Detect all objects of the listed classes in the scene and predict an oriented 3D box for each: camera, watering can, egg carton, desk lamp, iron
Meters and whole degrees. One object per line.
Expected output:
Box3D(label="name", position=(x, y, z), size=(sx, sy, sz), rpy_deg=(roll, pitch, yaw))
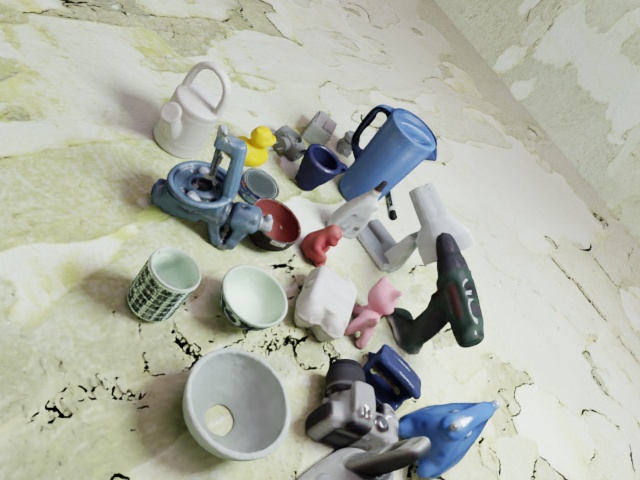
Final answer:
Box3D(label="camera", position=(0.062, 0.271, 0.954), size=(0.143, 0.100, 0.137), rpy_deg=(27, 40, -22))
Box3D(label="watering can", position=(-0.239, -0.252, 1.098), size=(0.101, 0.193, 0.173), rpy_deg=(31, 38, -17))
Box3D(label="egg carton", position=(0.010, 0.117, 1.081), size=(0.107, 0.069, 0.150), rpy_deg=(35, 37, -11))
Box3D(label="desk lamp", position=(0.212, -0.013, 1.276), size=(0.118, 0.213, 0.203), rpy_deg=(-19, 69, -50))
Box3D(label="iron", position=(0.259, 0.334, 1.046), size=(0.259, 0.141, 0.118), rpy_deg=(-6, 59, -46))

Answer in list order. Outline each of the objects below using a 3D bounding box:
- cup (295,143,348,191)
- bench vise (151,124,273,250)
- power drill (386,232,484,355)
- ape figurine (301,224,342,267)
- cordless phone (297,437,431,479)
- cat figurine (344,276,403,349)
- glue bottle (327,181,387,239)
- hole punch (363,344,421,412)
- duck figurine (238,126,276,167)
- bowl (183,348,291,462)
Box3D(label="cup", position=(-0.002, -0.155, 1.311), size=(0.118, 0.094, 0.091), rpy_deg=(10, 48, -37))
Box3D(label="bench vise", position=(-0.163, -0.097, 0.999), size=(0.208, 0.219, 0.121), rpy_deg=(18, 44, -31))
Box3D(label="power drill", position=(0.233, 0.129, 1.163), size=(0.076, 0.208, 0.229), rpy_deg=(7, 50, -39))
Box3D(label="ape figurine", position=(0.011, 0.004, 1.172), size=(0.076, 0.092, 0.078), rpy_deg=(49, 37, 7))
Box3D(label="cordless phone", position=(0.064, 0.336, 0.824), size=(0.148, 0.184, 0.094), rpy_deg=(-17, 67, -50))
Box3D(label="cat figurine", position=(0.112, 0.134, 1.120), size=(0.067, 0.117, 0.128), rpy_deg=(40, 37, -5))
Box3D(label="glue bottle", position=(0.092, -0.071, 1.253), size=(0.078, 0.173, 0.037), rpy_deg=(20, 42, -28))
Box3D(label="hole punch", position=(0.138, 0.246, 1.058), size=(0.108, 0.091, 0.101), rpy_deg=(46, 37, 3))
Box3D(label="duck figurine", position=(-0.142, -0.212, 1.241), size=(0.105, 0.086, 0.077), rpy_deg=(-1, 56, -44))
Box3D(label="bowl", position=(-0.129, 0.245, 0.822), size=(0.168, 0.074, 0.167), rpy_deg=(25, 41, -24))
